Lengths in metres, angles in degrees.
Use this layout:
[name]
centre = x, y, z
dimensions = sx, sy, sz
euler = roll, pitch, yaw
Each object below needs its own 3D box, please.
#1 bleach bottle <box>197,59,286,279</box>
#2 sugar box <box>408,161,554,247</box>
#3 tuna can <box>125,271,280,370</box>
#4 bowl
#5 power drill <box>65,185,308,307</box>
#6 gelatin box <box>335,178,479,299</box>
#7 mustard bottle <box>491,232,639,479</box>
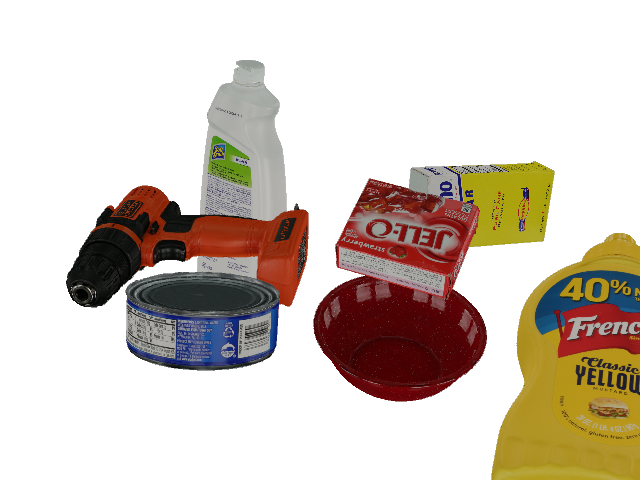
[bleach bottle]
centre = -0.075, -0.061, 1.115
dimensions = 0.103, 0.251, 0.068
euler = 18, 27, 24
[sugar box]
centre = 0.187, -0.041, 1.254
dimensions = 0.176, 0.093, 0.048
euler = -6, 21, -26
[tuna can]
centre = -0.066, 0.044, 0.597
dimensions = 0.086, 0.034, 0.086
euler = 3, 12, -1
[bowl]
centre = 0.073, 0.100, 1.007
dimensions = 0.162, 0.055, 0.162
euler = 2, 37, -2
[power drill]
centre = -0.110, 0.010, 0.928
dimensions = 0.188, 0.057, 0.184
euler = 8, 29, 7
[gelatin box]
centre = 0.064, -0.003, 0.787
dimensions = 0.089, 0.073, 0.030
euler = 15, -39, 15
[mustard bottle]
centre = 0.148, 0.063, 0.547
dimensions = 0.096, 0.058, 0.191
euler = 8, 42, 14
